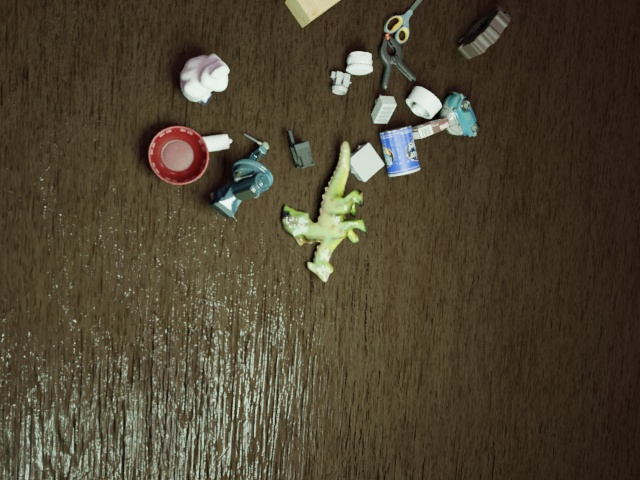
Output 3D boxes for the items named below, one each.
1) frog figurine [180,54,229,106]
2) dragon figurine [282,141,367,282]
[{"bbox_3d":[-0.311,-0.437,1.380,0.121,0.160,0.138,44,82,-17],"label":"frog figurine"},{"bbox_3d":[0.005,-0.078,1.557,0.243,0.123,0.408,-11,98,-9],"label":"dragon figurine"}]
